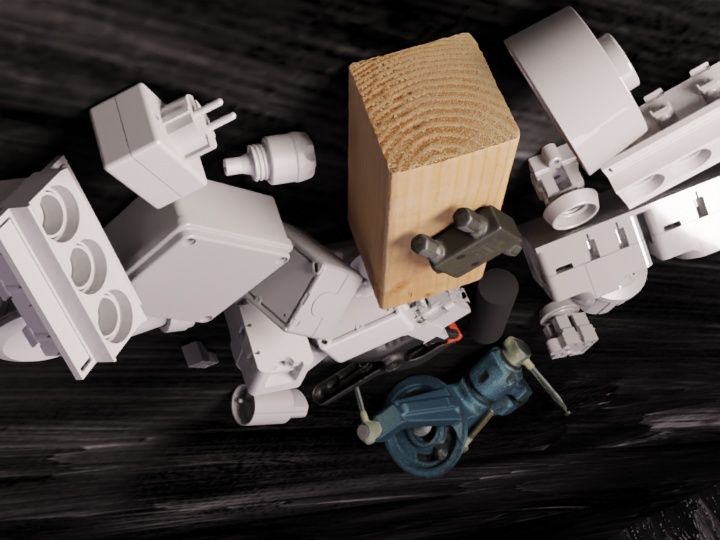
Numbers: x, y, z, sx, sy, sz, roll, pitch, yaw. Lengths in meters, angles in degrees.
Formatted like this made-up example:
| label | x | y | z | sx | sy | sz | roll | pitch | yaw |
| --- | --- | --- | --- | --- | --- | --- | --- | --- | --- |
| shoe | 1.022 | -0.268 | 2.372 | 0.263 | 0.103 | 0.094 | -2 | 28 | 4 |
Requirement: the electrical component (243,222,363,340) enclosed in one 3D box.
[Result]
| label | x | y | z | sx | sy | sz | roll | pitch | yaw |
| --- | --- | --- | --- | --- | --- | --- | --- | --- | --- |
| electrical component | -0.053 | 0.004 | 0.845 | 0.061 | 0.096 | 0.061 | 17 | 107 | -53 |

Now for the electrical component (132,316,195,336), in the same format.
| label | x | y | z | sx | sy | sz | roll | pitch | yaw |
| --- | --- | --- | --- | --- | --- | --- | --- | --- | --- |
| electrical component | -0.164 | 0.029 | 0.862 | 0.055 | 0.045 | 0.045 | -6 | 151 | -29 |

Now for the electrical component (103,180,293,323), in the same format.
| label | x | y | z | sx | sy | sz | roll | pitch | yaw |
| --- | --- | --- | --- | --- | --- | --- | --- | --- | --- |
| electrical component | -0.126 | -0.014 | 0.789 | 0.109 | 0.056 | 0.109 | -36 | 151 | 31 |

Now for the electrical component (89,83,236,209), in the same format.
| label | x | y | z | sx | sy | sz | roll | pitch | yaw |
| --- | --- | --- | --- | --- | --- | --- | --- | --- | --- |
| electrical component | -0.115 | -0.084 | 0.668 | 0.077 | 0.047 | 0.066 | -25 | 155 | 10 |

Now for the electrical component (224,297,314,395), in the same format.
| label | x | y | z | sx | sy | sz | roll | pitch | yaw |
| --- | --- | --- | --- | --- | --- | --- | --- | --- | --- |
| electrical component | -0.081 | 0.057 | 0.927 | 0.050 | 0.089 | 0.055 | -9 | 153 | -23 |

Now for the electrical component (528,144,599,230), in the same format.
| label | x | y | z | sx | sy | sz | roll | pitch | yaw |
| --- | --- | --- | --- | --- | --- | --- | --- | --- | --- |
| electrical component | 0.170 | -0.067 | 0.902 | 0.048 | 0.055 | 0.066 | -22 | 155 | 3 |

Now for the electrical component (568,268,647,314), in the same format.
| label | x | y | z | sx | sy | sz | roll | pitch | yaw |
| --- | --- | --- | --- | --- | --- | --- | --- | --- | --- |
| electrical component | 0.238 | 0.001 | 1.064 | 0.080 | 0.080 | 0.051 | -11 | 159 | -20 |

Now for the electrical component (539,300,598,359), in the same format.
| label | x | y | z | sx | sy | sz | roll | pitch | yaw |
| --- | --- | --- | --- | --- | --- | --- | --- | --- | --- |
| electrical component | 0.233 | 0.065 | 1.216 | 0.066 | 0.055 | 0.048 | -7 | 152 | -26 |

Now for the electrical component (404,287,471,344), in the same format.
| label | x | y | z | sx | sy | sz | roll | pitch | yaw |
| --- | --- | --- | --- | --- | --- | --- | --- | --- | --- |
| electrical component | 0.070 | 0.036 | 1.055 | 0.064 | 0.042 | 0.081 | -34 | 153 | 19 |

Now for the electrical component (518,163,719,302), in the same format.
| label | x | y | z | sx | sy | sz | roll | pitch | yaw |
| --- | --- | --- | --- | --- | --- | --- | --- | --- | --- |
| electrical component | 0.243 | -0.036 | 0.954 | 0.186 | 0.060 | 0.105 | -22 | -168 | 3 |

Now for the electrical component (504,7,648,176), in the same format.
| label | x | y | z | sx | sy | sz | roll | pitch | yaw |
| --- | --- | --- | --- | --- | --- | --- | --- | --- | --- |
| electrical component | 0.150 | -0.124 | 0.718 | 0.060 | 0.108 | 0.108 | -32 | 153 | 12 |

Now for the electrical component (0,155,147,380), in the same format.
| label | x | y | z | sx | sy | sz | roll | pitch | yaw |
| --- | --- | --- | --- | --- | --- | --- | --- | --- | --- |
| electrical component | -0.198 | -0.001 | 0.695 | 0.063 | 0.078 | 0.121 | -3 | 126 | 27 |

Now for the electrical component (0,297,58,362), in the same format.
| label | x | y | z | sx | sy | sz | roll | pitch | yaw |
| --- | --- | --- | --- | --- | --- | --- | --- | --- | --- |
| electrical component | -0.240 | 0.032 | 0.804 | 0.080 | 0.051 | 0.080 | -16 | 155 | -8 |

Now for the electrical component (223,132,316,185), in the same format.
| label | x | y | z | sx | sy | sz | roll | pitch | yaw |
| --- | --- | --- | --- | --- | --- | --- | --- | --- | --- |
| electrical component | -0.063 | -0.075 | 0.740 | 0.061 | 0.035 | 0.035 | -10 | 153 | -15 |

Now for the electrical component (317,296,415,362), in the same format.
| label | x | y | z | sx | sy | sz | roll | pitch | yaw |
| --- | --- | --- | --- | --- | --- | --- | --- | --- | --- |
| electrical component | 0.006 | 0.036 | 0.982 | 0.096 | 0.061 | 0.061 | -24 | 155 | 9 |

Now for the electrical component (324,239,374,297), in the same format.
| label | x | y | z | sx | sy | sz | roll | pitch | yaw |
| --- | --- | --- | --- | --- | --- | --- | --- | --- | --- |
| electrical component | 0.000 | 0.000 | 0.897 | 0.077 | 0.044 | 0.079 | -11 | -164 | -18 |

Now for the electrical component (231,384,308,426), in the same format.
| label | x | y | z | sx | sy | sz | roll | pitch | yaw |
| --- | --- | --- | --- | --- | --- | --- | --- | --- | --- |
| electrical component | -0.092 | 0.142 | 1.148 | 0.081 | 0.043 | 0.043 | 4 | 146 | -41 |

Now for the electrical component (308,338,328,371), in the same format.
| label | x | y | z | sx | sy | sz | roll | pitch | yaw |
| --- | --- | --- | --- | --- | --- | --- | --- | --- | --- |
| electrical component | -0.082 | 0.076 | 1.016 | 0.066 | 0.047 | 0.077 | 6 | 144 | -44 |

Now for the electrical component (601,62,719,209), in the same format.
| label | x | y | z | sx | sy | sz | roll | pitch | yaw |
| --- | --- | --- | --- | --- | --- | --- | --- | --- | --- |
| electrical component | 0.255 | -0.110 | 0.870 | 0.121 | 0.063 | 0.079 | -29 | 154 | 19 |
